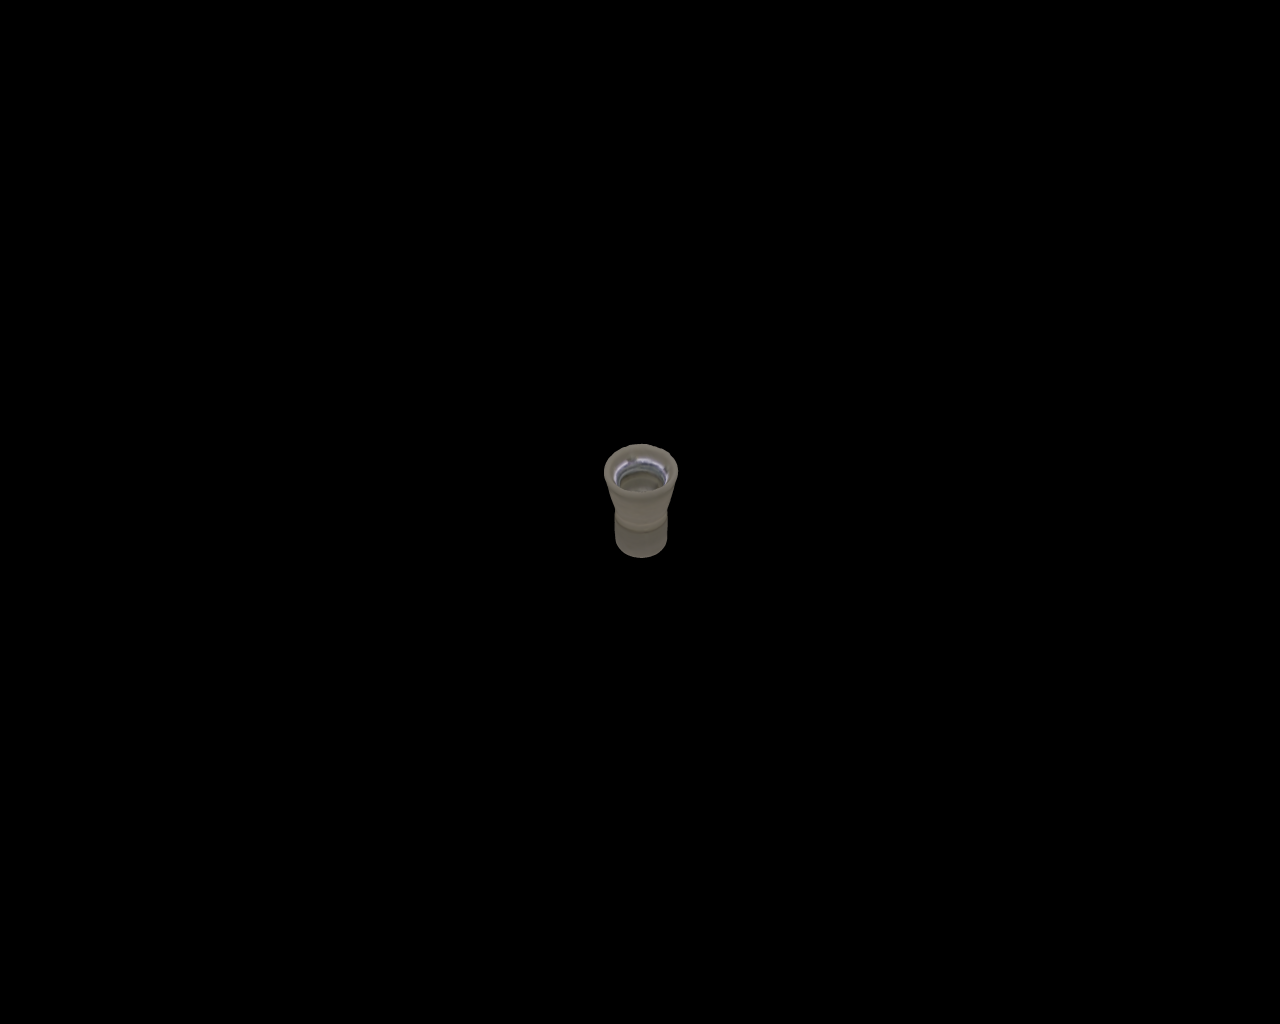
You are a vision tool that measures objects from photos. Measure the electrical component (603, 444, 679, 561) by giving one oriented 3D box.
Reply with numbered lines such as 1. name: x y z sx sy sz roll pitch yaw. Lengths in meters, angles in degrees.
1. electrical component: 0.001 -0.003 0.650 0.044 0.065 0.044 0 44 0
